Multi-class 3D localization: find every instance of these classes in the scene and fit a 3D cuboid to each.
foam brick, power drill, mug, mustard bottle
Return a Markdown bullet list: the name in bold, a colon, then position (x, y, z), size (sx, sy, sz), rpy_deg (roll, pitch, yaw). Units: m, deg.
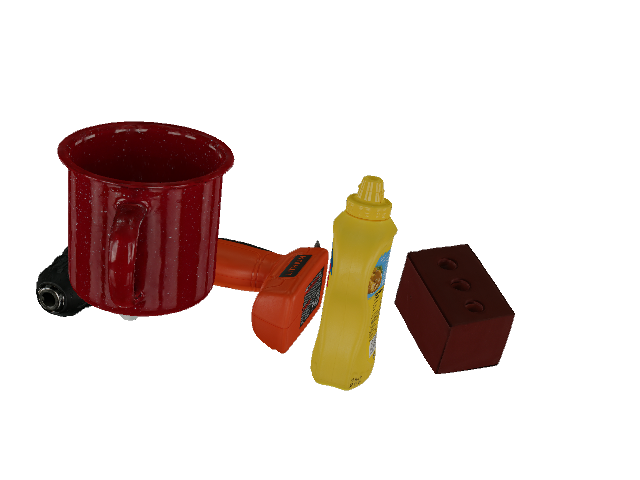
- **foam brick**: position (0.095, 0.049, 0.770), size (0.052, 0.051, 0.078), rpy_deg (-7, 44, -22)
- **power drill**: position (-0.100, 0.027, 0.817), size (0.188, 0.057, 0.184), rpy_deg (16, 27, 13)
- **mug**: position (-0.096, -0.006, 0.574), size (0.093, 0.081, 0.117), rpy_deg (5, 25, -4)
- **mustard bottle**: position (0.034, 0.034, 0.978), size (0.058, 0.192, 0.096), rpy_deg (13, 20, 12)

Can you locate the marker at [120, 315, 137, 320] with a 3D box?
- **marker**: position (-0.183, 0.029, 1.061), size (0.020, 0.121, 0.020), rpy_deg (10, 35, -7)
